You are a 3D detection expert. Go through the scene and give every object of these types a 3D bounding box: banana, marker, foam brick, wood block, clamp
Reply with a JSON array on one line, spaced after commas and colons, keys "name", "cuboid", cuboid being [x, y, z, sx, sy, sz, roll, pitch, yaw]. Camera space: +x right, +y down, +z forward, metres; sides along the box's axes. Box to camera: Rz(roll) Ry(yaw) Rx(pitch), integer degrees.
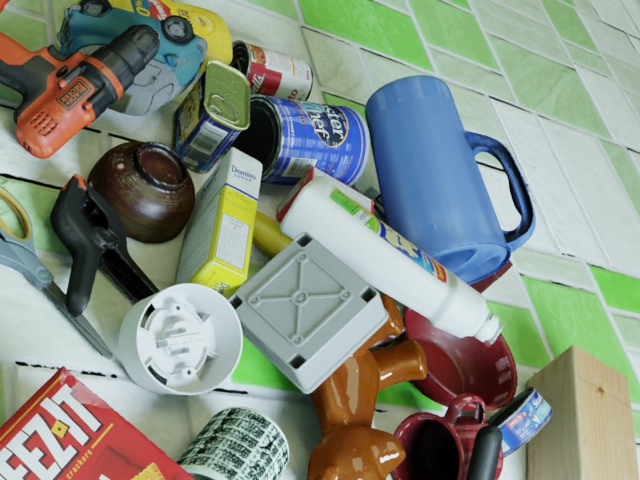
[{"name": "banana", "cuboid": [-0.013, 0.012, 1.191, 0.197, 0.037, 0.069, 29, 38, -18]}, {"name": "marker", "cuboid": [0.101, -0.020, 1.349, 0.121, 0.020, 0.020, 45, 36, 4]}, {"name": "foam brick", "cuboid": [0.189, 0.041, 1.318, 0.053, 0.078, 0.051, 48, 37, 7]}, {"name": "wood block", "cuboid": [0.297, 0.234, 1.213, 0.090, 0.090, 0.206, 31, 37, -14]}, {"name": "clamp", "cuboid": [0.137, 0.287, 0.992, 0.209, 0.036, 0.164, -42, 124, -42]}, {"name": "clamp", "cuboid": [-0.201, 0.013, 1.010, 0.120, 0.039, 0.171, 28, 33, -47]}]

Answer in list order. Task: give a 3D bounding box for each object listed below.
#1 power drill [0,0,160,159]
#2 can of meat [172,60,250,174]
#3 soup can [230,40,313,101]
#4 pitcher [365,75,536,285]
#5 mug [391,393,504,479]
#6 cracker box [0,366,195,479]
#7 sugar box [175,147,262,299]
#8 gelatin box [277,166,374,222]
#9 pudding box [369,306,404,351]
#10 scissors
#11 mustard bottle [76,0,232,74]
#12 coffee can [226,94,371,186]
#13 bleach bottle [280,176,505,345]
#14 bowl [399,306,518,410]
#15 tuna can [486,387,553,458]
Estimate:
[{"name": "power drill", "cuboid": [-0.280, -0.197, 1.077, 0.187, 0.057, 0.184, 40, 67, 4]}, {"name": "can of meat", "cuboid": [-0.124, -0.137, 1.197, 0.057, 0.084, 0.102, 24, 40, -25]}, {"name": "soup can", "cuboid": [-0.068, -0.205, 1.336, 0.102, 0.069, 0.068, 10, 47, -39]}, {"name": "pitcher", "cuboid": [0.140, -0.071, 1.255, 0.149, 0.145, 0.243, 2, 63, -30]}, {"name": "mug", "cuboid": [0.133, 0.207, 1.069, 0.081, 0.117, 0.093, 7, 14, -46]}, {"name": "cracker box", "cuboid": [-0.167, 0.221, 0.788, 0.213, 0.072, 0.164, 42, 41, -2]}, {"name": "sugar box", "cuboid": [-0.103, -0.004, 1.073, 0.048, 0.093, 0.176, 29, 38, -18]}, {"name": "gelatin box", "cuboid": [0.007, -0.035, 1.226, 0.089, 0.073, 0.030, 28, 38, -20]}, {"name": "pudding box", "cuboid": [0.015, 0.089, 1.092, 0.113, 0.090, 0.039, 21, 41, -29]}, {"name": "scissors", "cuboid": [-0.267, 0.031, 0.946, 0.096, 0.016, 0.202, -10, 60, -49]}, {"name": "mustard bottle", "cuboid": [-0.200, -0.254, 1.268, 0.191, 0.058, 0.096, 9, 48, -38]}, {"name": "coffee can", "cuboid": [-0.025, -0.113, 1.252, 0.140, 0.103, 0.103, 1, 53, -43]}, {"name": "bleach bottle", "cuboid": [0.082, 0.028, 1.128, 0.251, 0.068, 0.102, 33, 14, 5]}, {"name": "bowl", "cuboid": [0.143, 0.133, 1.199, 0.162, 0.055, 0.162, 25, 39, -23]}, {"name": "tuna can", "cuboid": [0.213, 0.201, 1.169, 0.034, 0.086, 0.086, 48, 36, 5]}]
